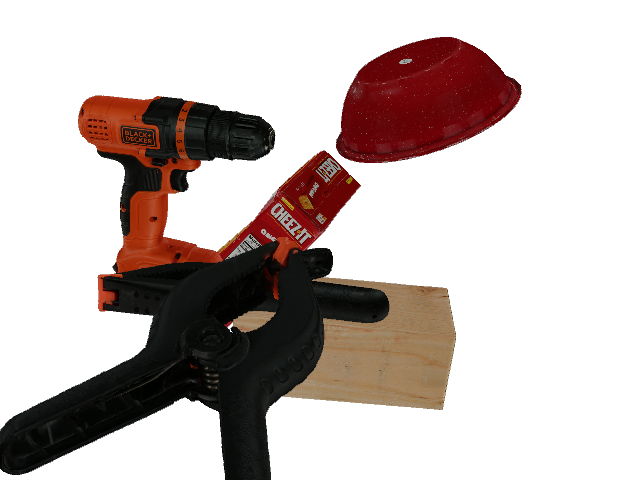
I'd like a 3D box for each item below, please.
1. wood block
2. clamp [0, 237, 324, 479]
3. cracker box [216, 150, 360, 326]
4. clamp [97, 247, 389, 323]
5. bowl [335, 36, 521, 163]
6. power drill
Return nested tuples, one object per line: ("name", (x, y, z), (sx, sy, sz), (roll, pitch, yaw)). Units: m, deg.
("wood block", (0.019, 0.096, 1.036), (0.206, 0.090, 0.091), (5, 28, -2))
("clamp", (-0.041, 0.062, 0.462), (0.120, 0.039, 0.171), (27, 48, 20))
("cracker box", (-0.065, 0.006, 1.233), (0.214, 0.072, 0.164), (-44, 3, 27))
("clamp", (-0.059, 0.037, 0.807), (0.209, 0.036, 0.165), (-3, 11, -21))
("bowl", (0.081, -0.125, 0.885), (0.162, 0.055, 0.162), (-18, 24, 8))
("power drill", (-0.129, -0.042, 0.993), (0.184, 0.188, 0.057), (9, 30, 15))
